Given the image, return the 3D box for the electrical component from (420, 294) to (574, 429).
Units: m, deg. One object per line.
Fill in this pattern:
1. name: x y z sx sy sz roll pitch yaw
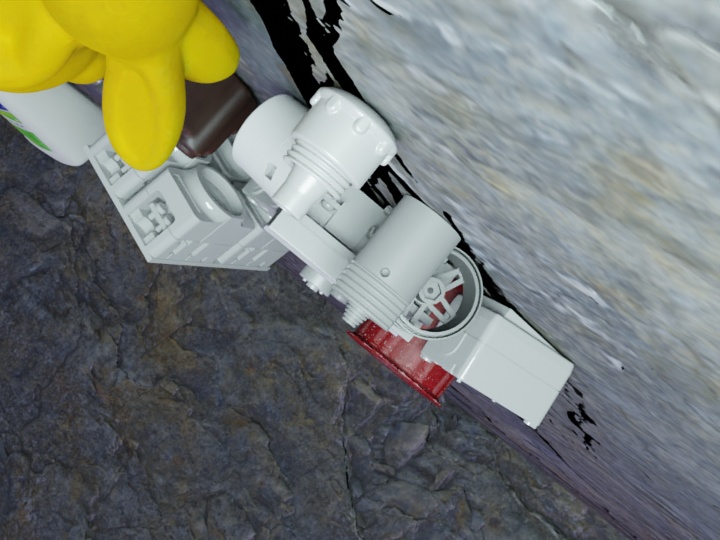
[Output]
1. electrical component: 0.104 0.064 0.764 0.096 0.061 0.062 33 179 -27

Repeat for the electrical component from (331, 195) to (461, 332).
1. electrical component: 0.018 0.000 0.641 0.043 0.081 0.043 39 176 4

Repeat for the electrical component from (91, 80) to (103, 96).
1. electrical component: -0.243 -0.191 1.038 0.079 0.044 0.077 38 179 -30

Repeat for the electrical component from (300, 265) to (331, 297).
1. electrical component: -0.025 -0.008 1.004 0.044 0.065 0.044 39 176 4

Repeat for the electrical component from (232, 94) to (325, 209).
1. electrical component: -0.039 -0.067 0.615 0.047 0.055 0.055 41 176 16

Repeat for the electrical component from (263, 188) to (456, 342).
1. electrical component: 0.002 -0.014 0.738 0.121 0.063 0.079 39 175 -8

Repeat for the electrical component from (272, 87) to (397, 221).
1. electrical component: -0.016 -0.052 0.513 0.048 0.062 0.048 39 175 4

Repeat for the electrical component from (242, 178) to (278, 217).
1. electrical component: -0.035 -0.044 0.827 0.100 0.048 0.100 42 175 -33

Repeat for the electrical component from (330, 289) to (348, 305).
1. electrical component: 0.000 0.000 0.905 0.048 0.062 0.048 37 174 5

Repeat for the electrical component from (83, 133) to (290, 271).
1. electrical component: -0.123 -0.062 0.872 0.105 0.060 0.186 58 -162 14
